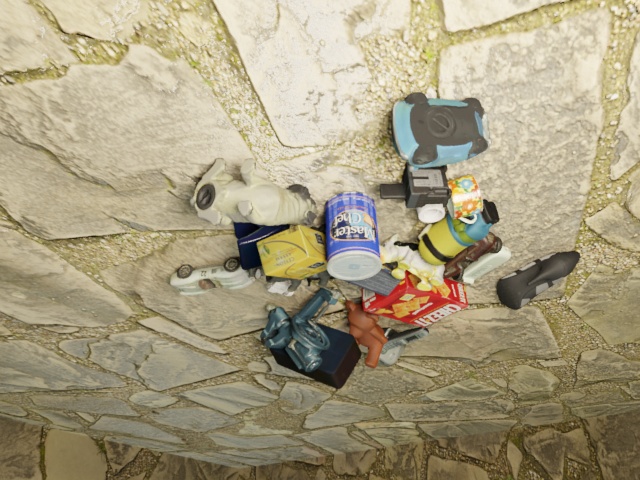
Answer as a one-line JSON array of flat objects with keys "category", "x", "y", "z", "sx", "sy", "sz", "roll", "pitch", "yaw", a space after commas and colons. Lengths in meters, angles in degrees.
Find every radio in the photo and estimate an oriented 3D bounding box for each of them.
[{"category": "radio", "x": -0.012, "y": 0.294, "z": 1.435, "sx": 0.230, "sy": 0.131, "sz": 0.073, "roll": 13, "pitch": 139, "yaw": 36}]

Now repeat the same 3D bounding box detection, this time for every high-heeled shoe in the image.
[{"category": "high-heeled shoe", "x": 0.525, "y": 0.092, "z": 1.305, "sx": 0.145, "sy": 0.086, "sz": 0.248, "roll": -30, "pitch": 167, "yaw": -10}]

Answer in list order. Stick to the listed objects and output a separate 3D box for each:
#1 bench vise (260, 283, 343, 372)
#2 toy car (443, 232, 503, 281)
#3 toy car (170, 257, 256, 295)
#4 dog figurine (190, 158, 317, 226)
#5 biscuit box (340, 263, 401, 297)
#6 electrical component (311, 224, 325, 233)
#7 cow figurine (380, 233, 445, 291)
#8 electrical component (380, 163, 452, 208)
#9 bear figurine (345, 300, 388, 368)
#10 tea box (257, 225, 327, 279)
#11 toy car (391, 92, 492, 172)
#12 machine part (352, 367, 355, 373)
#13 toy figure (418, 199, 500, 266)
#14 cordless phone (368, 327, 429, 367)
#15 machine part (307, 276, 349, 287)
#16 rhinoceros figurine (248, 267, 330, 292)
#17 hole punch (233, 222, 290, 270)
[{"category": "bench vise", "x": -0.037, "y": 0.202, "z": 1.366, "sx": 0.128, "sy": 0.224, "sz": 0.240, "roll": 26, "pitch": 109, "yaw": -43}, {"category": "toy car", "x": 0.320, "y": 0.043, "z": 1.208, "sx": 0.089, "sy": 0.053, "sz": 0.202, "roll": 10, "pitch": 145, "yaw": -23}, {"category": "toy car", "x": -0.247, "y": 0.088, "z": 1.249, "sx": 0.202, "sy": 0.056, "sz": 0.073, "roll": -8, "pitch": 147, "yaw": 11}, {"category": "dog figurine", "x": -0.118, "y": -0.063, "z": 0.984, "sx": 0.173, "sy": 0.121, "sz": 0.190, "roll": 7, "pitch": 171, "yaw": 34}, {"category": "biscuit box", "x": 0.095, "y": 0.064, "z": 1.187, "sx": 0.202, "sy": 0.059, "sz": 0.063, "roll": 24, "pitch": 111, "yaw": -44}, {"category": "electrical component", "x": -0.002, "y": -0.003, "z": 1.147, "sx": 0.063, "sy": 0.021, "sz": 0.094, "roll": 21, "pitch": 141, "yaw": -32}, {"category": "cow figurine", "x": 0.191, "y": 0.035, "z": 1.167, "sx": 0.167, "sy": 0.098, "sz": 0.068, "roll": 27, "pitch": 146, "yaw": -8}, {"category": "electrical component", "x": 0.169, "y": -0.098, "z": 0.958, "sx": 0.119, "sy": 0.075, "sz": 0.047, "roll": 3, "pitch": 149, "yaw": -3}, {"category": "bear figurine", "x": 0.114, "y": 0.253, "z": 1.462, "sx": 0.120, "sy": 0.132, "sz": 0.195, "roll": 24, "pitch": 165, "yaw": 26}, {"category": "tea box", "x": -0.039, "y": 0.028, "z": 1.046, "sx": 0.098, "sy": 0.068, "sz": 0.169, "roll": -22, "pitch": 165, "yaw": 20}, {"category": "toy car", "x": 0.178, "y": -0.164, "z": 0.842, "sx": 0.162, "sy": 0.109, "sz": 0.103, "roll": -6, "pitch": 172, "yaw": -14}, {"category": "machine part", "x": 0.005, "y": 0.317, "z": 1.523, "sx": 0.244, "sy": 0.079, "sz": 0.079, "roll": 20, "pitch": 165, "yaw": 39}, {"category": "toy figure", "x": 0.273, "y": -0.014, "z": 1.079, "sx": 0.082, "sy": 0.089, "sz": 0.180, "roll": 31, "pitch": 138, "yaw": -28}, {"category": "cordless phone", "x": 0.244, "y": 0.299, "z": 1.584, "sx": 0.184, "sy": 0.089, "sz": 0.146, "roll": -21, "pitch": 142, "yaw": 22}, {"category": "machine part", "x": 0.036, "y": 0.080, "z": 1.268, "sx": 0.139, "sy": 0.039, "sz": 0.084, "roll": -8, "pitch": 156, "yaw": 5}, {"category": "rhinoceros figurine", "x": -0.065, "y": 0.061, "z": 1.198, "sx": 0.190, "sy": 0.073, "sz": 0.112, "roll": -3, "pitch": 149, "yaw": 2}, {"category": "hole punch", "x": -0.116, "y": -0.002, "z": 1.086, "sx": 0.116, "sy": 0.092, "sz": 0.142, "roll": -3, "pitch": 144, "yaw": -4}]
